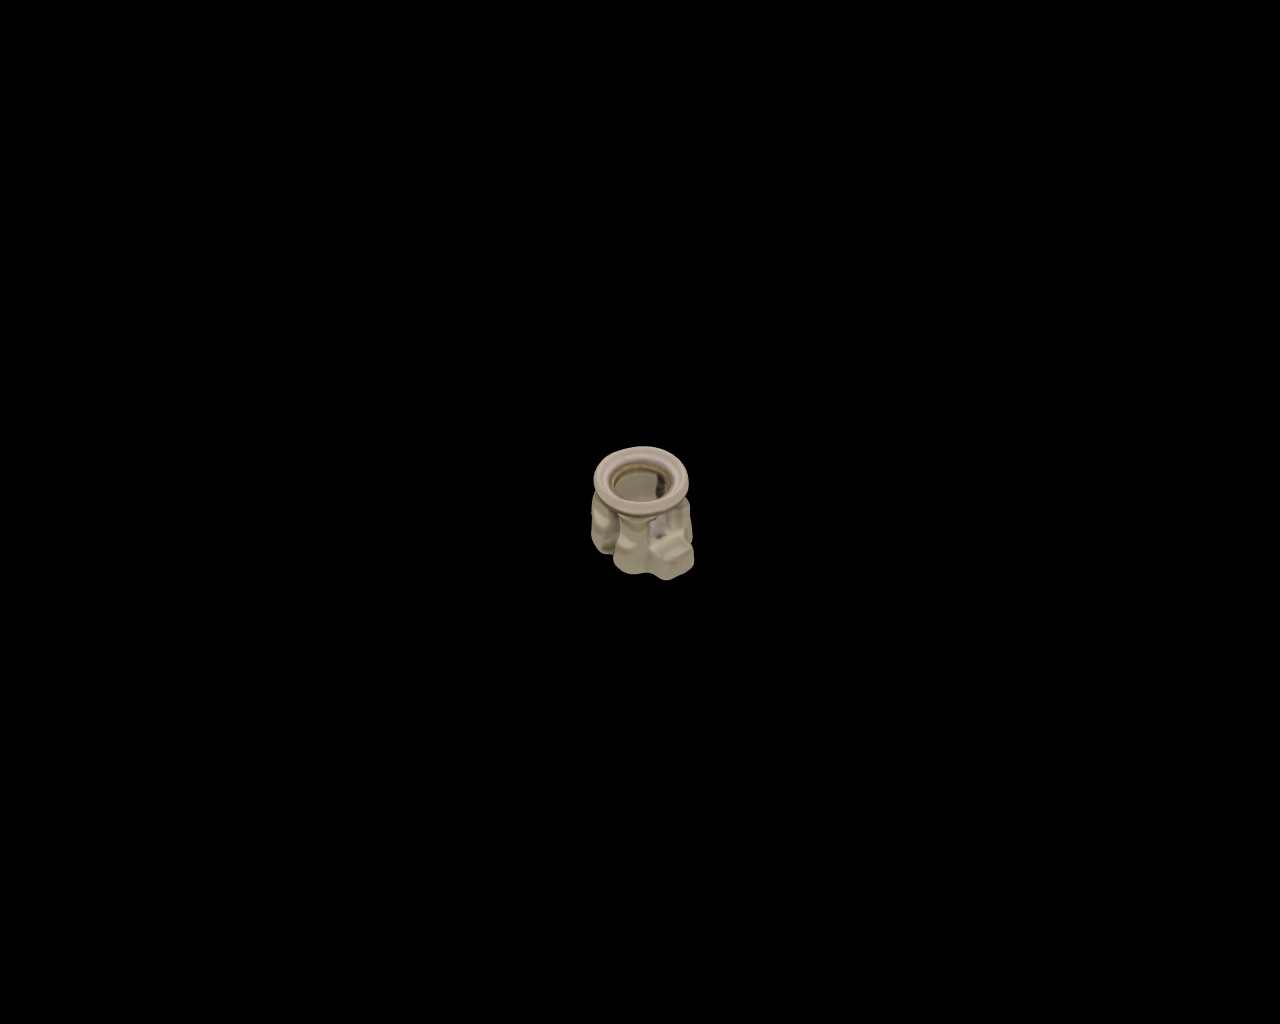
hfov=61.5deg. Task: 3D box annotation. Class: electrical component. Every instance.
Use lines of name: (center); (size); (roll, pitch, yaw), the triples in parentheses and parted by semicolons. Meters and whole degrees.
electrical component: (0.001, -0.003, 0.650); (0.058, 0.056, 0.078); (-27, 49, -26)
